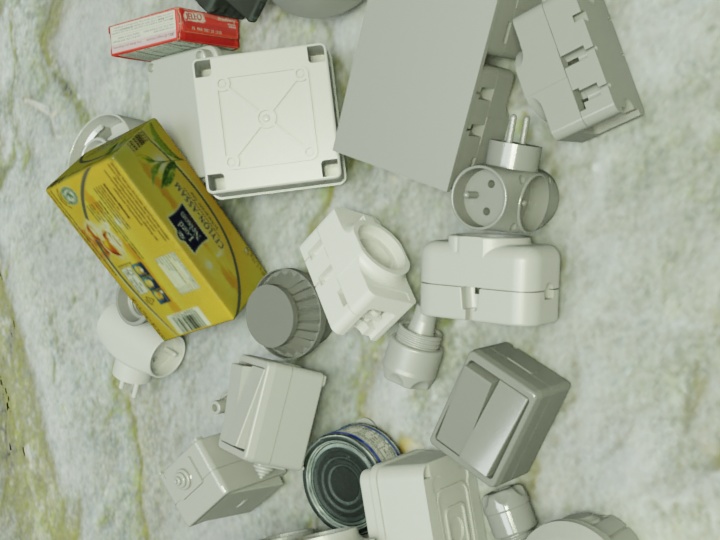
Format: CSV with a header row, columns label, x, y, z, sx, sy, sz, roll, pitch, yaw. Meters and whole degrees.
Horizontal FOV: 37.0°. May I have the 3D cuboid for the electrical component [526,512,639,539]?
label,x,y,z,sx,sy,sz,roll,pitch,yaw
electrical component,0.154,0.208,0.741,0.080,0.051,0.080,3,96,37

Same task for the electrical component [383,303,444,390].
label,x,y,z,sx,sy,sz,roll,pitch,yaw
electrical component,0.043,0.056,0.817,0.043,0.043,0.062,25,106,33

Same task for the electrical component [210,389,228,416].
label,x,y,z,sx,sy,sz,roll,pitch,yaw
electrical component,-0.103,0.113,0.918,0.035,0.061,0.035,3,96,36

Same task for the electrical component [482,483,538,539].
label,x,y,z,sx,sy,sz,roll,pitch,yaw
electrical component,0.113,0.188,0.780,0.035,0.035,0.061,-25,81,35

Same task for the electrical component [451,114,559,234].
label,x,y,z,sx,sy,sz,roll,pitch,yaw
electrical component,0.104,-0.067,0.740,0.044,0.077,0.079,16,103,35

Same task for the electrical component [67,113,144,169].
label,x,y,z,sx,sy,sz,roll,pitch,yaw
electrical component,-0.225,-0.095,1.007,0.099,0.064,0.099,-9,74,35

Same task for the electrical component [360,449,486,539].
label,x,y,z,sx,sy,sz,roll,pitch,yaw
electrical component,0.049,0.194,0.801,0.057,0.078,0.113,-11,87,34

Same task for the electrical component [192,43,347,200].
label,x,y,z,sx,sy,sz,roll,pitch,yaw
electrical component,-0.071,-0.116,0.851,0.109,0.056,0.108,-7,90,2

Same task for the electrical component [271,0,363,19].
label,x,y,z,sx,sy,sz,roll,pitch,yaw
electrical component,-0.037,-0.253,0.817,0.108,0.060,0.108,-1,84,13

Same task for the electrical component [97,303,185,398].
label,x,y,z,sx,sy,sz,roll,pitch,yaw
electrical component,-0.209,0.081,1.006,0.077,0.044,0.079,28,110,32

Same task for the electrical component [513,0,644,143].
label,x,y,z,sx,sy,sz,roll,pitch,yaw
electrical component,0.143,-0.135,0.723,0.056,0.050,0.089,-24,80,35

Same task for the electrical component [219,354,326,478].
label,x,y,z,sx,sy,sz,roll,pitch,yaw
electrical component,-0.077,0.121,0.876,0.062,0.061,0.096,5,80,62

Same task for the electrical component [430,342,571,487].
label,x,y,z,sx,sy,sz,roll,pitch,yaw
electrical component,0.095,0.109,0.771,0.062,0.061,0.096,34,112,30

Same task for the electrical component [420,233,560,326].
label,x,y,z,sx,sy,sz,roll,pitch,yaw
electrical component,0.093,0.005,0.769,0.095,0.054,0.059,5,97,36

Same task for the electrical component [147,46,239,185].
label,x,y,z,sx,sy,sz,roll,pitch,yaw
electrical component,-0.135,-0.130,0.926,0.078,0.057,0.113,-4,91,37

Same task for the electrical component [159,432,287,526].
label,x,y,z,sx,sy,sz,roll,pitch,yaw
electrical component,-0.118,0.177,0.913,0.062,0.096,0.061,-44,69,30

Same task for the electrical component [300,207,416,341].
label,x,y,z,sx,sy,sz,roll,pitch,yaw
electrical component,0.000,0.000,0.827,0.055,0.050,0.089,-46,49,30

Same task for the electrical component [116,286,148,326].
label,x,y,z,sx,sy,sz,roll,pitch,yaw
electrical component,-0.187,0.026,0.978,0.045,0.055,0.045,3,95,37

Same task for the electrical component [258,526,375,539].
label,x,y,z,sx,sy,sz,roll,pitch,yaw
electrical component,-0.065,0.240,0.826,0.186,0.105,0.060,148,112,-64

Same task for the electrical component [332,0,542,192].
label,x,y,z,sx,sy,sz,roll,pitch,yaw
electrical component,0.059,-0.161,0.777,0.105,0.060,0.186,24,107,33
